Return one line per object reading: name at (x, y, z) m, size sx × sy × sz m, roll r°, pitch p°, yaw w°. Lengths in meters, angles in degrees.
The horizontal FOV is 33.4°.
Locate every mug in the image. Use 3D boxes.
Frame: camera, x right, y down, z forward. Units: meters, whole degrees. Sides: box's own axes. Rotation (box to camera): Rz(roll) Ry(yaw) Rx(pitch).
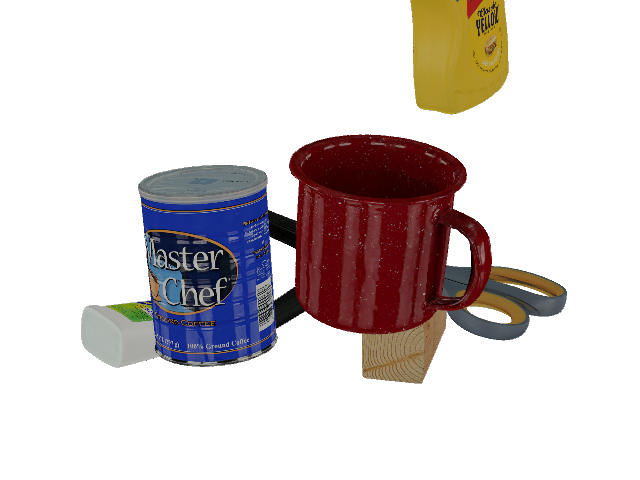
mug at (0.038, 0.000, 0.568) m, size 0.117 × 0.081 × 0.093 m, roll 19°, pitch 30°, yaw 30°

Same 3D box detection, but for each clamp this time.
clamp at (0.020, 0.029, 1.074) m, size 0.210 × 0.164 × 0.036 m, roll 2°, pitch -44°, yaw -2°

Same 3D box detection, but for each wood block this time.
wood block at (0.129, 0.128, 1.601) m, size 0.091 × 0.090 × 0.205 m, roll 4°, pitch 19°, yaw 15°

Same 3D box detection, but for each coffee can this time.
coffee can at (-0.090, 0.018, 0.867) m, size 0.103 × 0.140 × 0.103 m, roll -3°, pitch 17°, yaw 1°

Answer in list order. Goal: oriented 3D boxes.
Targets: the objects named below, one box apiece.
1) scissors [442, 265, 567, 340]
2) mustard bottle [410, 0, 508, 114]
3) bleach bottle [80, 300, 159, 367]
scissors at (0.072, 0.030, 0.763) m, size 0.202 × 0.016 × 0.096 m, roll 10°, pitch 27°, yaw 16°
mustard bottle at (0.101, -0.197, 0.785) m, size 0.058 × 0.191 × 0.096 m, roll 17°, pitch 40°, yaw 35°
bleach bottle at (-0.197, 0.112, 1.476) m, size 0.250 × 0.068 × 0.103 m, roll -10°, pitch 24°, yaw -43°
